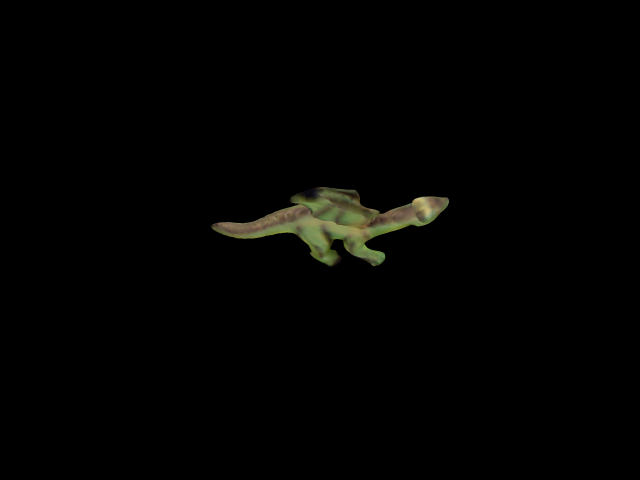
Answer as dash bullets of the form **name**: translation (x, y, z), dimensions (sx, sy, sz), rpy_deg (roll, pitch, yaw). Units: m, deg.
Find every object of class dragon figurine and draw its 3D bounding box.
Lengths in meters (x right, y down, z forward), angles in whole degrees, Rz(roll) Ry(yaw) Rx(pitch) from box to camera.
- **dragon figurine**: translation (0.003, -0.043, 0.850), dimensions (0.410, 0.124, 0.239), rpy_deg (0, -19, 0)
